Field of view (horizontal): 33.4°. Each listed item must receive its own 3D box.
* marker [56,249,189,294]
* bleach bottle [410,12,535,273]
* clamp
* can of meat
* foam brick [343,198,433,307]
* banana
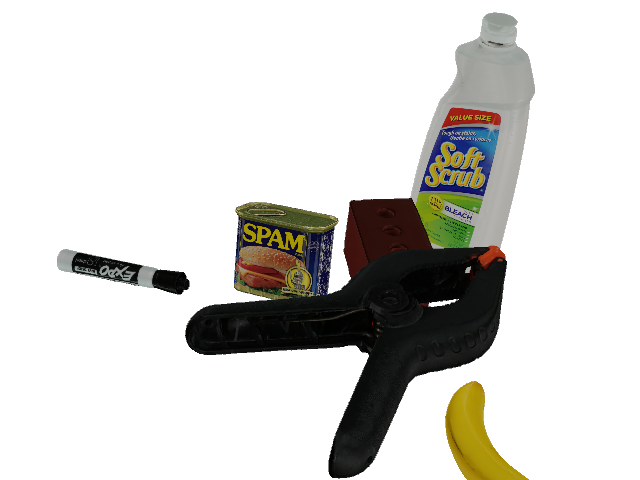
[{"bbox_3d":[-0.163,0.026,0.883,0.121,0.020,0.020,10,4,21],"label":"marker"},{"bbox_3d":[0.138,-0.091,0.988,0.103,0.251,0.068,26,41,26],"label":"bleach bottle"},{"bbox_3d":[0.034,0.049,0.516,0.171,0.039,0.120,-19,46,-25],"label":"clamp"},{"bbox_3d":[-0.038,0.013,1.078,0.102,0.084,0.057,12,17,22],"label":"can of meat"},{"bbox_3d":[0.052,0.011,0.817,0.053,0.051,0.078,-2,39,-12],"label":"foam brick"},{"bbox_3d":[0.154,0.193,1.004,0.069,0.037,0.198,8,24,-20],"label":"banana"}]
